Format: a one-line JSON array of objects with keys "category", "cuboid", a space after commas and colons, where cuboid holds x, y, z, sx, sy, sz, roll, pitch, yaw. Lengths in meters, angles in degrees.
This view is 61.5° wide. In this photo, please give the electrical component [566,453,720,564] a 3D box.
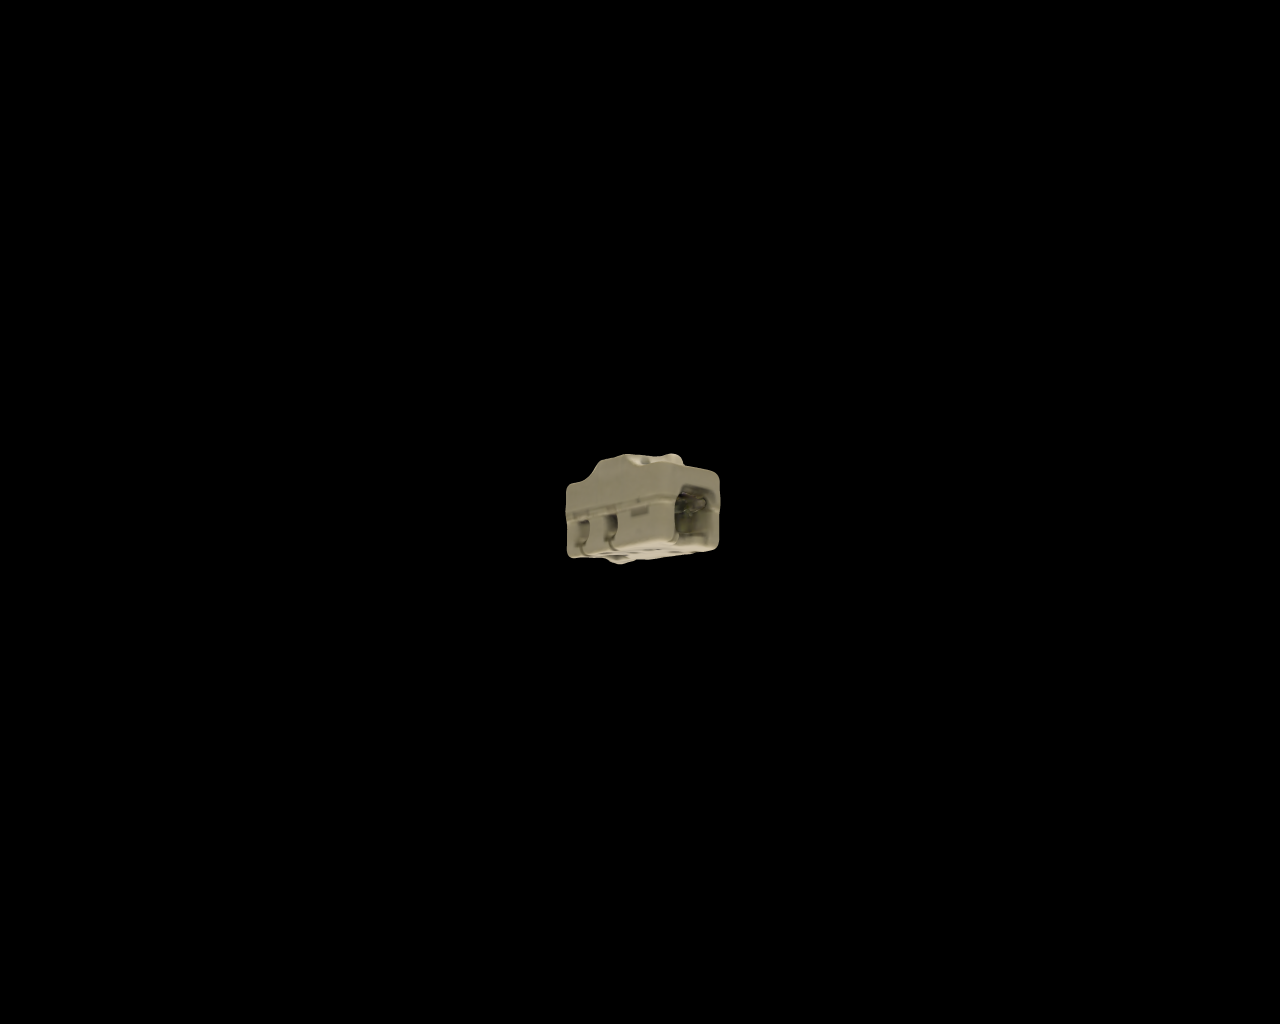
[{"category": "electrical component", "cuboid": [0.001, -0.003, 0.650, 0.050, 0.055, 0.089, 10, -14, -42]}]
